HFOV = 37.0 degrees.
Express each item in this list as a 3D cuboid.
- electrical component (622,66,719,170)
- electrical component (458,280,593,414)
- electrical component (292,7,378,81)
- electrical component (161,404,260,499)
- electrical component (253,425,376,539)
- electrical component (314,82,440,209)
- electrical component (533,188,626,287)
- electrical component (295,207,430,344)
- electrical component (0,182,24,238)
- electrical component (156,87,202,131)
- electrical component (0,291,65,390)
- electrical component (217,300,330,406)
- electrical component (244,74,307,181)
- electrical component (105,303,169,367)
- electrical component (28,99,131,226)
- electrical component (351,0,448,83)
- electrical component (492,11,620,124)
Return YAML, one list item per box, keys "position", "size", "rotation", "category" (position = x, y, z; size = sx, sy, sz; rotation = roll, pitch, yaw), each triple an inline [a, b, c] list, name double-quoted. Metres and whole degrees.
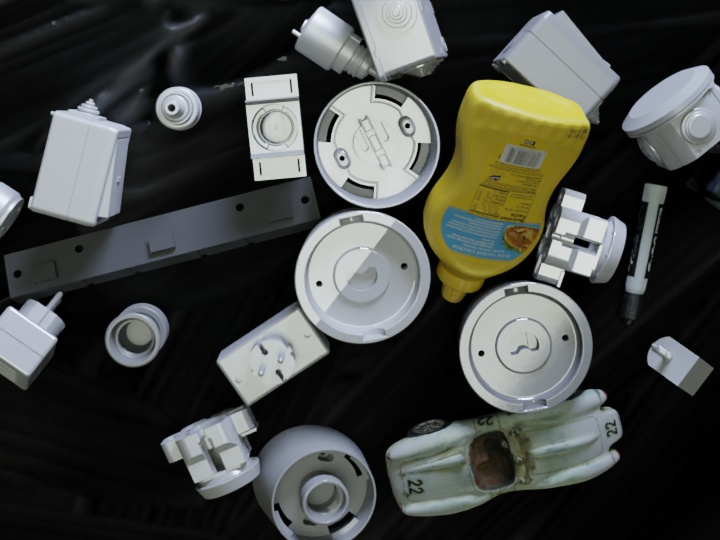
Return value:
- position: [0.256, -0.122, 0.862]
  size: [0.080, 0.080, 0.051]
  rotation: [-40, 102, 4]
  category: "electrical component"
- position: [0.133, 0.059, 0.893]
  size: [0.108, 0.060, 0.108]
  rotation: [0, 98, -2]
  category: "electrical component"
- position: [-0.016, -0.177, 0.865]
  size: [0.078, 0.040, 0.040]
  rotation: [33, 96, -6]
  category: "electrical component"
- position: [-0.118, 0.154, 0.900]
  size: [0.078, 0.058, 0.057]
  rotation: [-23, 95, 2]
  category: "electrical component"
- position: [-0.037, 0.186, 0.916]
  size: [0.099, 0.064, 0.099]
  rotation: [-3, 101, -15]
  category: "electrical component"
- position: [0.012, -0.101, 0.865]
  size: [0.099, 0.064, 0.099]
  rotation: [0, 98, -2]
  category: "electrical component"
- position: [0.183, -0.022, 0.885]
  size: [0.057, 0.058, 0.078]
  rotation: [17, 97, -1]
  category: "electrical component"
- position: [0.000, 0.000, 0.878]
  size: [0.108, 0.060, 0.108]
  rotation: [-1, 103, -4]
  category: "electrical component"
- position: [-0.308, -0.056, 0.871]
  size: [0.055, 0.045, 0.045]
  rotation: [33, 96, -6]
  category: "electrical component"
- position: [-0.146, -0.129, 0.857]
  size: [0.035, 0.061, 0.035]
  rotation: [0, 98, -2]
  category: "electrical component"
- position: [-0.269, 0.050, 0.881]
  size: [0.047, 0.066, 0.076]
  rotation: [36, 66, -6]
  category: "electrical component"
- position: [-0.071, 0.071, 0.880]
  size: [0.083, 0.075, 0.047]
  rotation: [-34, 98, 3]
  category: "electrical component"
- position: [-0.067, -0.114, 0.861]
  size: [0.042, 0.064, 0.081]
  rotation: [-5, 98, 0]
  category: "electrical component"
- position: [-0.182, 0.053, 0.885]
  size: [0.045, 0.055, 0.045]
  rotation: [0, 98, -2]
  category: "electrical component"
- position: [-0.218, -0.087, 0.861]
  size: [0.061, 0.061, 0.096]
  rotation: [16, 97, -4]
  category: "electrical component"
- position: [0.030, -0.197, 0.836]
  size: [0.048, 0.099, 0.099]
  rotation: [-18, 98, 14]
  category: "electrical component"
- position: [0.164, -0.157, 0.863]
  size: [0.096, 0.061, 0.061]
  rotation: [42, 95, -7]
  category: "electrical component"
